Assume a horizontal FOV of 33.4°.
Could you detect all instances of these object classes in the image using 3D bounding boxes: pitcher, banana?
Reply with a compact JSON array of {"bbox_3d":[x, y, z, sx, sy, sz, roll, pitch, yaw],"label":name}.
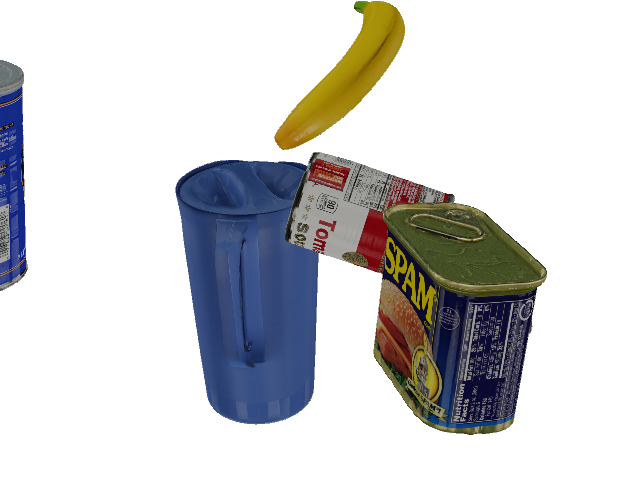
[{"bbox_3d":[-0.065,0.055,1.012,0.149,0.243,0.145,-21,32,-34],"label":"pitcher"},{"bbox_3d":[0.028,-0.147,0.905,0.070,0.197,0.037,-17,-57,44],"label":"banana"}]

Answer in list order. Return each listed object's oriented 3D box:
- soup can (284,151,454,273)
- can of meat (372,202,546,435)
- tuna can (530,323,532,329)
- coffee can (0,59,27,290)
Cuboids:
[{"bbox_3d":[0.034,-0.015,0.736,0.102,0.068,0.068,18,1,3],"label":"soup can"},{"bbox_3d":[0.066,0.038,0.542,0.057,0.084,0.102,-3,24,-17],"label":"can of meat"},{"bbox_3d":[0.170,0.051,1.011,0.033,0.086,0.086,-14,1,-2],"label":"tuna can"},{"bbox_3d":[-0.249,-0.045,0.711,0.103,0.140,0.103,4,22,-2],"label":"coffee can"}]
